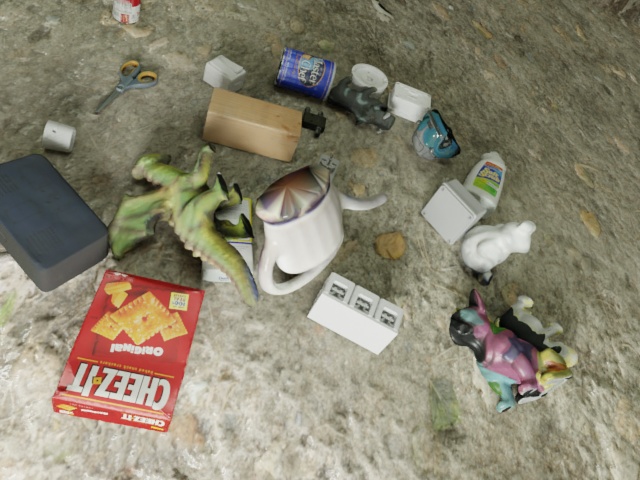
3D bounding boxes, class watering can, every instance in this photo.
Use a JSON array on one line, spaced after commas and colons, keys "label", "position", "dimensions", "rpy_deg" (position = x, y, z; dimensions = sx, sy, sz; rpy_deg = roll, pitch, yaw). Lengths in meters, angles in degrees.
[{"label": "watering can", "position": [0.003, -0.049, 0.971], "dimensions": [0.105, 0.219, 0.353], "rpy_deg": [25, 57, 36]}]

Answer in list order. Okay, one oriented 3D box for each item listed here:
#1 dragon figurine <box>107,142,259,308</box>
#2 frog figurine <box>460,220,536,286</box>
[{"label": "dragon figurine", "position": [-0.258, -0.028, 0.919], "dimensions": [0.242, 0.119, 0.419], "rpy_deg": [-20, 54, 2]}, {"label": "frog figurine", "position": [0.389, 0.004, 1.137], "dimensions": [0.139, 0.156, 0.124], "rpy_deg": [-31, 69, -38]}]
